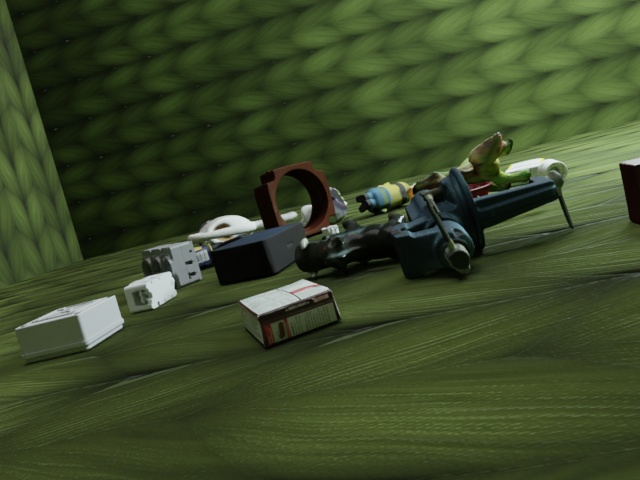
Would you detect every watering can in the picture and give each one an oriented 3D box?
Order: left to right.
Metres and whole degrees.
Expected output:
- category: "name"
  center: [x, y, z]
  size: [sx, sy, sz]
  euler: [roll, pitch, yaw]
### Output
- category: "watering can"
  center: [-0.261, -0.034, 1.664]
  size: [0.349, 0.104, 0.223]
  euler: [-14, 4, -25]

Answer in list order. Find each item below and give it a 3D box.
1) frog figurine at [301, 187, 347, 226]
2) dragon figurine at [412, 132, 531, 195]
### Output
- category: "frog figurine"
  center: [0.005, -0.082, 1.620]
  size: [0.157, 0.122, 0.139]
  euler: [-51, 2, 20]
- category: "dragon figurine"
  center: [0.328, -0.150, 1.221]
  size: [0.243, 0.123, 0.405]
  euler: [-8, -13, -20]
